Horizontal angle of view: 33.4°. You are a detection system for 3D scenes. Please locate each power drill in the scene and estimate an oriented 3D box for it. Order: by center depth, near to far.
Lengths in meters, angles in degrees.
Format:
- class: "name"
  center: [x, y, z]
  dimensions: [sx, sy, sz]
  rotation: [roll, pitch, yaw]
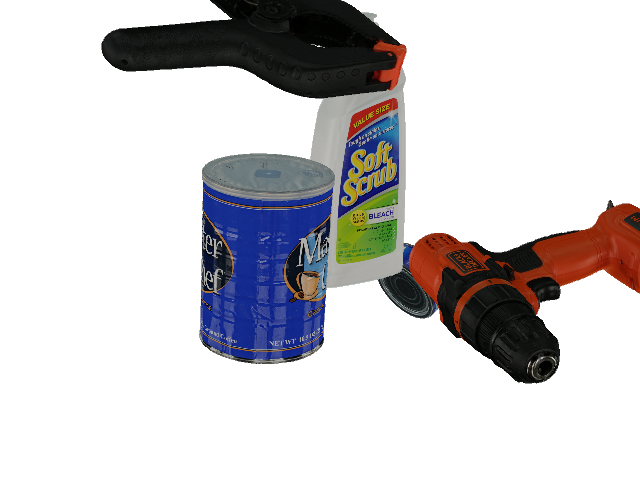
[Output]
- class: "power drill"
  center: [0.178, 0.032, 0.779]
  dimensions: [0.187, 0.057, 0.184]
  rotation: [-10, 28, -16]

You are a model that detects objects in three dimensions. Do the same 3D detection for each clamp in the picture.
- class: "clamp"
  center: [-0.039, -0.118, 0.626]
  dimensions: [0.171, 0.120, 0.039]
  rotation: [21, -35, 11]

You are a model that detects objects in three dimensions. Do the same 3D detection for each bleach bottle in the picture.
- class: "bleach bottle"
  center: [0.031, -0.086, 1.005]
  dimensions: [0.102, 0.251, 0.068]
  rotation: [-10, 24, -22]

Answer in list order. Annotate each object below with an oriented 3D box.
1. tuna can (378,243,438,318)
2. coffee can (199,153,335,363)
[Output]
- class: "tuna can"
  center: [0.105, 0.047, 1.210]
  dimensions: [0.033, 0.086, 0.086]
  rotation: [-42, 21, -26]
- class: "coffee can"
  center: [-0.044, 0.012, 0.844]
  dimensions: [0.103, 0.140, 0.103]
  rotation: [3, 20, -1]
